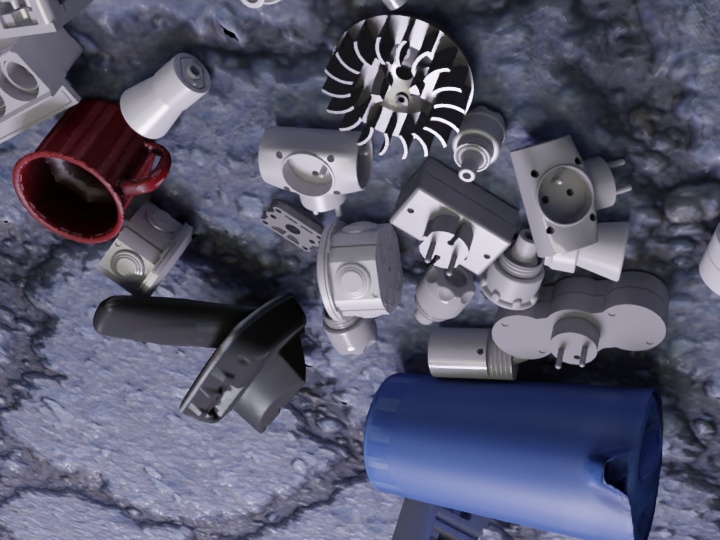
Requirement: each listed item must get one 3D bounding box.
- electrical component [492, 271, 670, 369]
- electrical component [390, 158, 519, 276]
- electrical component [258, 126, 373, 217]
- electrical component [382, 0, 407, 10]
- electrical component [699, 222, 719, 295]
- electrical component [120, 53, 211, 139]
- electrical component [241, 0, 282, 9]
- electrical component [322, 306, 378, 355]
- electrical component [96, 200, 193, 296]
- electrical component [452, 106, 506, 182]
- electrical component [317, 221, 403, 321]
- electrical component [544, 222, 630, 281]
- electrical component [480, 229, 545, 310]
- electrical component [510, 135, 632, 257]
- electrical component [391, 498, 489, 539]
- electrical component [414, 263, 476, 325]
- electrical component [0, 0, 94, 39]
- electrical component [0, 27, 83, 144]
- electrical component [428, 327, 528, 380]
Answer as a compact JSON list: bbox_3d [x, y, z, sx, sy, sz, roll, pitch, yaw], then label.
[{"bbox_3d":[0.169,0.048,0.842,0.138,0.073,0.052,-7,131,28],"label":"electrical component"},{"bbox_3d":[0.067,-0.027,0.803,0.083,0.075,0.047,30,137,-10],"label":"electrical component"},{"bbox_3d":[-0.031,-0.071,0.820,0.077,0.044,0.079,6,136,16],"label":"electrical component"},{"bbox_3d":[0.007,-0.193,0.681,0.048,0.048,0.062,-18,132,35],"label":"electrical component"},{"bbox_3d":[0.310,0.014,0.765,0.138,0.052,0.073,15,138,6],"label":"electrical component"},{"bbox_3d":[-0.143,-0.133,0.806,0.065,0.044,0.044,-30,118,36],"label":"electrical component"},{"bbox_3d":[-0.060,-0.192,0.693,0.048,0.062,0.048,11,136,11],"label":"electrical component"},{"bbox_3d":[-0.013,0.041,0.931,0.043,0.043,0.062,-5,131,26],"label":"electrical component"},{"bbox_3d":[-0.182,-0.016,0.914,0.051,0.080,0.080,36,136,-9],"label":"electrical component"},{"bbox_3d":[0.081,-0.085,0.748,0.035,0.061,0.035,11,137,11],"label":"electrical component"},{"bbox_3d":[0.000,0.000,0.857,0.051,0.080,0.080,-3,133,19],"label":"electrical component"},{"bbox_3d":[0.168,-0.018,0.795,0.055,0.045,0.045,11,137,12],"label":"electrical component"},{"bbox_3d":[0.122,-0.003,0.830,0.048,0.048,0.062,19,131,3],"label":"electrical component"},{"bbox_3d":[0.152,-0.057,0.752,0.079,0.044,0.077,-17,95,-9],"label":"electrical component"},{"bbox_3d":[0.079,0.240,1.020,0.062,0.150,0.089,29,138,-7],"label":"electrical component"},{"bbox_3d":[0.065,0.022,0.880,0.043,0.043,0.062,27,139,-6],"label":"electrical component"},{"bbox_3d":[-0.258,-0.203,0.738,0.150,0.089,0.061,-1,126,23],"label":"electrical component"},{"bbox_3d":[-0.275,-0.147,0.826,0.121,0.063,0.078,-17,126,35],"label":"electrical component"},{"bbox_3d":[0.103,0.071,0.915,0.081,0.043,0.043,0,134,21],"label":"electrical component"}]
